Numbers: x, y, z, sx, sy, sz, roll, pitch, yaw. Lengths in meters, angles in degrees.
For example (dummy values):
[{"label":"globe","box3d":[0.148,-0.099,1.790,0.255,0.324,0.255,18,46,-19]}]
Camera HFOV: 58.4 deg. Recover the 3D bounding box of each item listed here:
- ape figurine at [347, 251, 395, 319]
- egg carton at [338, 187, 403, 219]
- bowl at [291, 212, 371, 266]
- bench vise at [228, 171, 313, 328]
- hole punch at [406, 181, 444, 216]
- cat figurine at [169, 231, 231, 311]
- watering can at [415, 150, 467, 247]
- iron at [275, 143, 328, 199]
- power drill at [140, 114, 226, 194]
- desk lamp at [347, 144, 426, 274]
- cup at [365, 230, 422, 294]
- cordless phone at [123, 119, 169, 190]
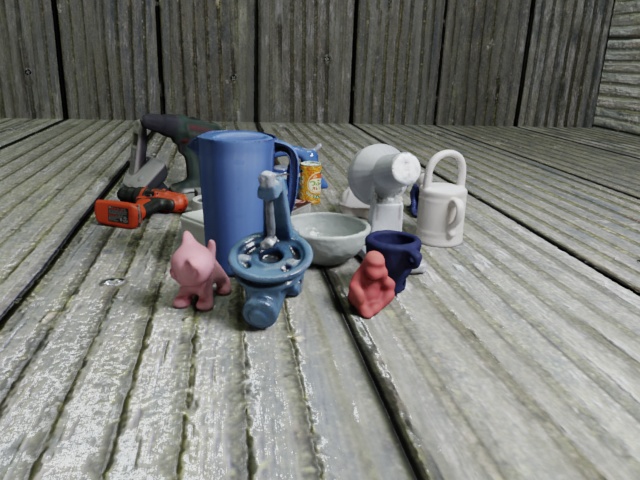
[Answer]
[{"label":"ape figurine","box3d":[0.078,0.062,0.868,0.078,0.092,0.076,-2,19,-12]},{"label":"egg carton","box3d":[0.123,-0.091,1.376,0.150,0.069,0.107,6,19,12]},{"label":"bowl","box3d":[0.010,0.004,1.065,0.167,0.075,0.167,2,18,0]},{"label":"bench vise","box3d":[-0.075,-0.005,0.850,0.121,0.220,0.207,-1,18,-8]},{"label":"hole punch","box3d":[0.271,-0.107,1.407,0.108,0.091,0.101,3,18,3]},{"label":"cat figurine","box3d":[-0.183,0.040,0.863,0.067,0.118,0.128,6,19,11]},{"label":"watering can","box3d":[0.250,-0.093,1.196,0.101,0.194,0.172,-12,23,-36]},{"label":"iron","box3d":[-0.110,-0.189,1.532,0.258,0.141,0.118,-2,19,-12]},{"label":"power drill","box3d":[-0.360,-0.233,1.532,0.230,0.208,0.075,-10,22,-32]},{"label":"desk lamp","box3d":[0.130,-0.068,1.074,0.118,0.214,0.203,-3,19,-14]},{"label":"cup","box3d":[0.123,0.043,0.925,0.092,0.095,0.117,-8,21,-28]},{"label":"cordless phone","box3d":[-0.464,-0.220,1.516,0.094,0.185,0.147,-14,24,-40]}]
